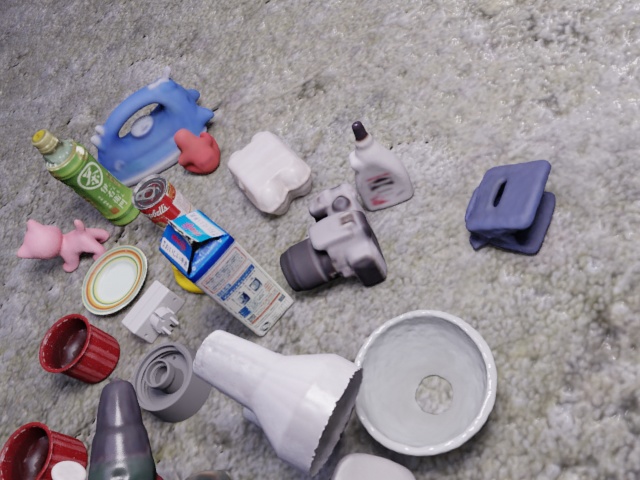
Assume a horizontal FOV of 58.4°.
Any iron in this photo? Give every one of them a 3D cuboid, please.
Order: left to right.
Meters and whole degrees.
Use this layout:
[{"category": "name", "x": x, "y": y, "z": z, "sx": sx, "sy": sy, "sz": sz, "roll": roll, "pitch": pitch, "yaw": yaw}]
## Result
[{"category": "iron", "x": -0.334, "y": -0.206, "z": 1.066, "sx": 0.258, "sy": 0.142, "sz": 0.118, "roll": -37, "pitch": 52, "yaw": -1}]

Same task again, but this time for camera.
[{"category": "camera", "x": 0.007, "y": 0.003, "z": 0.807, "sx": 0.136, "sy": 0.101, "sz": 0.143, "roll": -25, "pitch": 53, "yaw": 9}]

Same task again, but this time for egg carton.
[{"category": "egg carton", "x": -0.084, "y": -0.111, "z": 0.939, "sx": 0.107, "sy": 0.070, "sz": 0.150, "roll": -41, "pitch": 53, "yaw": -4}]

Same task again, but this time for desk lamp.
[{"category": "desk lamp", "x": -0.037, "y": 0.179, "z": 0.647, "sx": 0.202, "sy": 0.214, "sz": 0.118, "roll": 17, "pitch": 69, "yaw": 32}]

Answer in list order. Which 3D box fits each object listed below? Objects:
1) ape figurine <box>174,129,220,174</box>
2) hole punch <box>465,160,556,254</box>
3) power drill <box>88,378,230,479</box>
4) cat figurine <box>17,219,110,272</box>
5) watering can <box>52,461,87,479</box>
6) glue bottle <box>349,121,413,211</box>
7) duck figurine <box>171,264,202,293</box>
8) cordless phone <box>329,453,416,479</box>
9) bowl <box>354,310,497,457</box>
[{"category": "ape figurine", "x": -0.225, "y": -0.164, "z": 1.022, "sx": 0.078, "sy": 0.092, "sz": 0.076, "roll": -37, "pitch": 52, "yaw": -1}, {"category": "hole punch", "x": 0.241, "y": -0.046, "z": 0.738, "sx": 0.100, "sy": 0.091, "sz": 0.109, "roll": 13, "pitch": 67, "yaw": 30}, {"category": "power drill", "x": -0.182, "y": 0.292, "z": 0.645, "sx": 0.075, "sy": 0.209, "sz": 0.229, "roll": -18, "pitch": 54, "yaw": 13}, {"category": "cat figurine", "x": -0.459, "y": 0.001, "z": 1.009, "sx": 0.127, "sy": 0.118, "sz": 0.067, "roll": -21, "pitch": 54, "yaw": 11}, {"category": "watering can", "x": -0.356, "y": 0.348, "z": 0.699, "sx": 0.100, "sy": 0.195, "sz": 0.173, "roll": 13, "pitch": 67, "yaw": 30}, {"category": "glue bottle", "x": 0.075, "y": -0.106, "z": 0.799, "sx": 0.078, "sy": 0.174, "sz": 0.037, "roll": -22, "pitch": 54, "yaw": 11}, {"category": "duck figurine", "x": -0.207, "y": 0.031, "z": 0.897, "sx": 0.104, "sy": 0.086, "sz": 0.077, "roll": 31, "pitch": 76, "yaw": 35}, {"category": "cordless phone", "x": 0.031, "y": 0.284, "z": 0.569, "sx": 0.094, "sy": 0.186, "sz": 0.147, "roll": -3, "pitch": 59, "yaw": 23}, {"category": "bowl", "x": 0.124, "y": 0.171, "z": 0.666, "sx": 0.167, "sy": 0.075, "sz": 0.167, "roll": -11, "pitch": 56, "yaw": 18}]
